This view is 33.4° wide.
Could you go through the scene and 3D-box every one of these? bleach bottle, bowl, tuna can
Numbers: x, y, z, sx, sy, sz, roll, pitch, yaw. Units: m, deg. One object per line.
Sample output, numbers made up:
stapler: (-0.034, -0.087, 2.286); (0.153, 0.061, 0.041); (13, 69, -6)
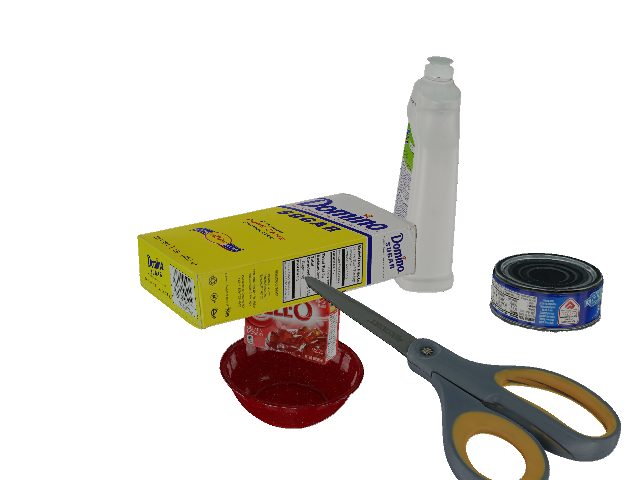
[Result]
bleach bottle: (0.120, -0.075, 1.180); (0.068, 0.251, 0.102); (0, 25, -10)
bowl: (-0.033, 0.163, 1.204); (0.162, 0.055, 0.162); (2, 26, -1)
tuna can: (0.176, 0.039, 0.831); (0.086, 0.034, 0.086); (0, 19, 0)

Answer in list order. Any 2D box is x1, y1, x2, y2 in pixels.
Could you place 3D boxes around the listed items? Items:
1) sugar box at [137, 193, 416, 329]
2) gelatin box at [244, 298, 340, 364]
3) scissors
sugar box: (-0.029, 0.009, 0.750); (0.175, 0.048, 0.093); (-16, 26, -30)
gelatin box: (-0.027, 0.067, 0.975); (0.089, 0.073, 0.030); (13, 20, 26)
scissors: (0.053, 0.076, 0.558); (0.202, 0.016, 0.096); (19, 42, 26)
